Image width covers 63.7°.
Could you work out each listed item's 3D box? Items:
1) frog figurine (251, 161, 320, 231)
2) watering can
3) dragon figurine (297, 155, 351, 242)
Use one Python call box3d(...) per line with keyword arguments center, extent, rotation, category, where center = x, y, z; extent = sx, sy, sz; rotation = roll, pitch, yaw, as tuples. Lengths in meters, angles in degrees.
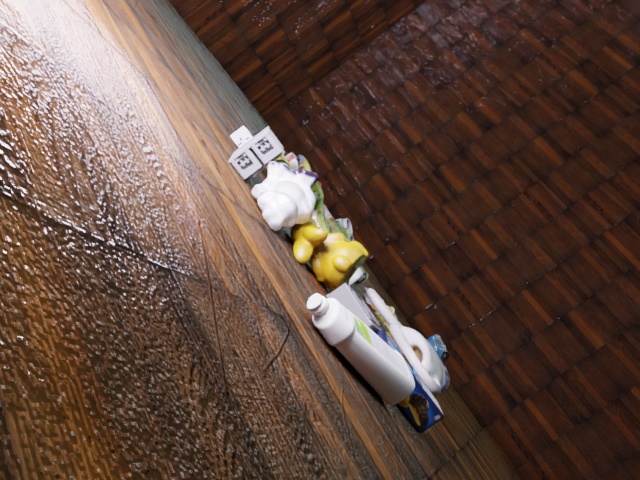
box3d(center=(-0.077, -0.072, 1.071), extent=(0.136, 0.163, 0.121), rotation=(30, -41, -25), category="frog figurine")
box3d(center=(0.244, 0.290, 1.419), extent=(0.104, 0.220, 0.355), rotation=(-35, 42, 5), category="watering can")
box3d(center=(0.004, -0.070, 1.383), extent=(0.121, 0.239, 0.419), rotation=(-30, 26, 20), category="dragon figurine")
